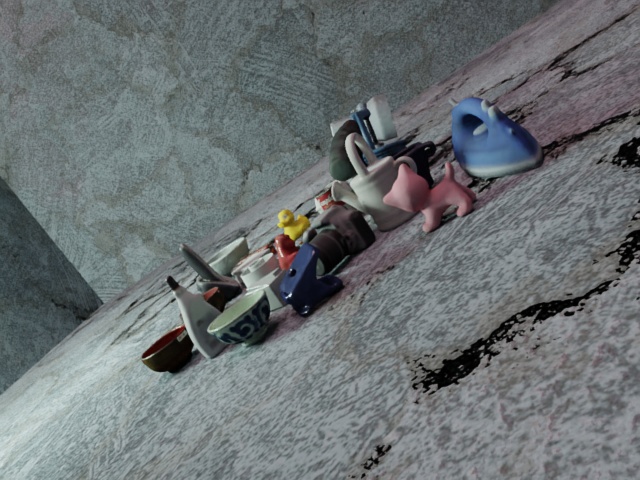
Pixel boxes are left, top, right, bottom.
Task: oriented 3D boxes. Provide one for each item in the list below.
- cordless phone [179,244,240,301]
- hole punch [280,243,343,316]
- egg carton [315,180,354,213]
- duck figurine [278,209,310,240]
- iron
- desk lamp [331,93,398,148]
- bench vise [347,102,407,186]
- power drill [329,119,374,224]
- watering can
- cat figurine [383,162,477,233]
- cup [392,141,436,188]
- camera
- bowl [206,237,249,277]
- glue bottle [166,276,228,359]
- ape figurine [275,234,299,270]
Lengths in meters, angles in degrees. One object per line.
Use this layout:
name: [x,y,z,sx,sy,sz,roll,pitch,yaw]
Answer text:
cordless phone: [-0.292,0.076,1.469,0.094,0.185,0.147,-37,12,-11]
hole punch: [-0.029,0.067,0.996,0.101,0.091,0.108,-37,12,-10]
egg carton: [0.051,-0.126,1.615,0.107,0.069,0.150,-28,13,32]
duck figurine: [-0.081,-0.051,1.642,0.077,0.086,0.105,-24,16,43]
iron: [0.300,-0.198,1.017,0.118,0.141,0.258,-34,11,2]
desk lamp: [0.138,-0.257,1.538,0.203,0.214,0.118,-32,12,12]
bench vise: [0.130,-0.218,1.384,0.121,0.220,0.208,-26,15,38]
power drill: [0.093,-0.149,1.237,0.075,0.208,0.230,-30,13,24]
watering can: [0.102,-0.118,1.121,0.173,0.194,0.101,-33,12,9]
cat figurine: [0.175,-0.080,0.949,0.127,0.118,0.067,-29,13,27]
cup: [0.208,-0.150,1.202,0.117,0.095,0.092,-26,15,38]
camera: [0.010,0.004,1.119,0.142,0.101,0.137,-21,18,50]
bowl: [-0.276,0.067,1.742,0.167,0.075,0.167,-33,12,8]
glue bottle: [-0.234,0.137,1.085,0.078,0.173,0.037,-42,14,-30]
ape figurine: [-0.065,0.027,1.262,0.076,0.092,0.078,-31,12,17]
